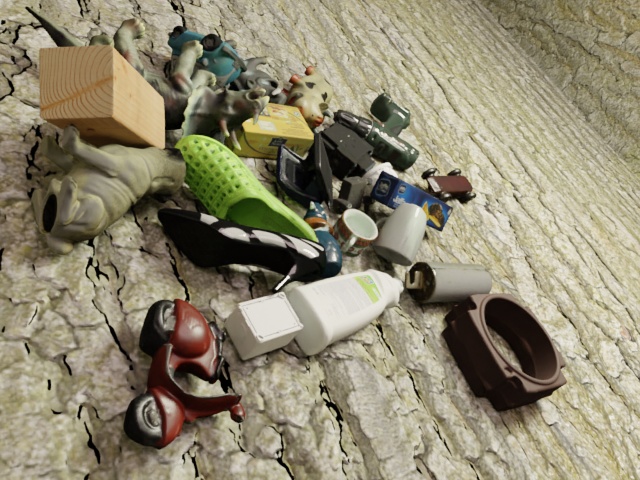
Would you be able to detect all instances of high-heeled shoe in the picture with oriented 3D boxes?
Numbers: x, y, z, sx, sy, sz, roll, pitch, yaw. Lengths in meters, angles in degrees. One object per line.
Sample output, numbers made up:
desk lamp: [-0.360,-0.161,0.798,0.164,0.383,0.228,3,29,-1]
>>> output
high-heeled shoe: [-0.109,-0.006,0.813,0.249,0.086,0.145,33,38,9]

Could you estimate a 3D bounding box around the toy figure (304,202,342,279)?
toy figure: [-0.001,-0.004,0.935,0.058,0.064,0.155,-14,48,-3]

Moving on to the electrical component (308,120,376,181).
electrical component: [0.054,-0.188,1.166,0.134,0.058,0.115,40,40,3]

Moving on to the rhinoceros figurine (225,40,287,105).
rhinoceros figurine: [-0.154,-0.343,1.139,0.190,0.073,0.112,34,37,-7]

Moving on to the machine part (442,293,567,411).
machine part: [0.341,0.197,0.987,0.201,0.087,0.201,3,52,-37]

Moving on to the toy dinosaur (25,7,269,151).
toy dinosaur: [-0.295,-0.250,0.901,0.405,0.131,0.192,11,65,-13]

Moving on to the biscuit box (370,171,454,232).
biscuit box: [0.192,-0.077,1.110,0.202,0.062,0.059,19,10,-42]

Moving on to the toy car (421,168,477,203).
toy car: [0.314,-0.130,1.319,0.202,0.053,0.089,-10,69,-49]

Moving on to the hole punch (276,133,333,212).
hole punch: [-0.026,-0.123,1.019,0.115,0.092,0.142,65,15,-45]

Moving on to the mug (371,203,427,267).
mug: [0.150,-0.016,1.025,0.080,0.110,0.107,40,74,-38]

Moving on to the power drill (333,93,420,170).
power drill: [0.147,-0.283,1.319,0.232,0.086,0.207,33,34,-10]

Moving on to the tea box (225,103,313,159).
tea box: [-0.106,-0.215,1.053,0.169,0.068,0.098,0,53,-40]

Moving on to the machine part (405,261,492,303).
machine part: [0.251,0.082,1.037,0.243,0.079,0.079,3,50,-37]

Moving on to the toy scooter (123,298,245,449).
toy scooter: [-0.150,0.158,0.639,0.135,0.075,0.184,18,46,-24]

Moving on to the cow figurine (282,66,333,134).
cow figurine: [-0.023,-0.311,1.207,0.127,0.085,0.195,38,32,-3]

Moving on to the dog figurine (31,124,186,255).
dog figurine: [-0.273,-0.058,0.736,0.190,0.121,0.172,12,89,-46]

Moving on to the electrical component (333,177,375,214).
electrical component: [0.070,-0.083,1.068,0.045,0.078,0.102,32,24,32]

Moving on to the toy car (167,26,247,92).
toy car: [-0.233,-0.340,1.043,0.162,0.103,0.109,23,-5,19]
